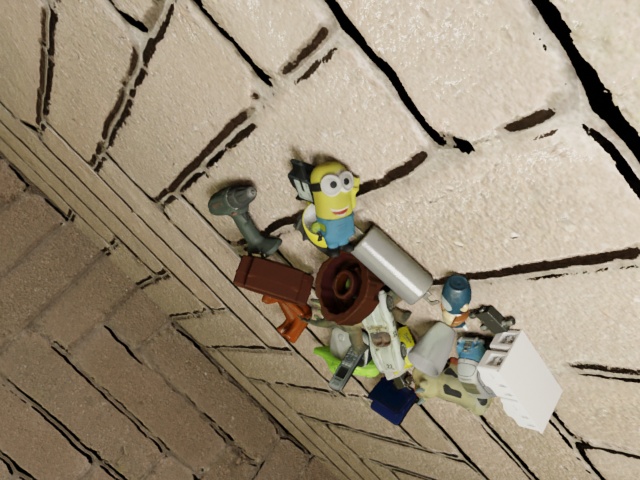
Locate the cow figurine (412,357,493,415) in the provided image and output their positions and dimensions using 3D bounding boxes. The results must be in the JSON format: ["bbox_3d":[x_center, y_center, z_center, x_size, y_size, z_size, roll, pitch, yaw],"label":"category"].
[{"bbox_3d":[0.309,0.349,1.273,0.195,0.127,0.085,20,143,32],"label":"cow figurine"}]

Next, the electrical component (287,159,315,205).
[{"bbox_3d":[-0.025,-0.125,1.086,0.075,0.048,0.119,20,147,33],"label":"electrical component"}]

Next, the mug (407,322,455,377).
[{"bbox_3d":[0.258,0.245,1.206,0.081,0.107,0.109,30,156,24],"label":"mug"}]

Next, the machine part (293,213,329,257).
[{"bbox_3d":[-0.003,-0.004,1.251,0.139,0.039,0.084,41,148,3],"label":"machine part"}]

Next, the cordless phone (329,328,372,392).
[{"bbox_3d":[0.063,0.334,1.507,0.147,0.184,0.088,10,144,45],"label":"cordless phone"}]

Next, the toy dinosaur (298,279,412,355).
[{"bbox_3d":[0.078,0.181,1.358,0.198,0.105,0.471,49,144,0],"label":"toy dinosaur"}]

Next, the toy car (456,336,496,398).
[{"bbox_3d":[0.349,0.283,1.151,0.161,0.103,0.109,49,151,-20],"label":"toy car"}]

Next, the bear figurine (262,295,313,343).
[{"bbox_3d":[-0.118,0.192,1.594,0.195,0.132,0.120,44,169,-19],"label":"bear figurine"}]

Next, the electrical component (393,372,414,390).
[{"bbox_3d":[0.236,0.390,1.525,0.078,0.045,0.102,64,156,20],"label":"electrical component"}]

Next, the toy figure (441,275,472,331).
[{"bbox_3d":[0.270,0.130,1.075,0.058,0.064,0.154,-1,138,9],"label":"toy figure"}]

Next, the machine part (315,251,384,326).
[{"bbox_3d":[0.063,0.099,1.176,0.056,0.179,0.179,17,170,-36],"label":"machine part"}]

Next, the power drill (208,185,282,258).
[{"bbox_3d":[-0.187,-0.050,1.377,0.232,0.086,0.207,3,139,50],"label":"power drill"}]

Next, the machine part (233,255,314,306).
[{"bbox_3d":[-0.122,0.108,1.427,0.201,0.087,0.201,18,172,-3],"label":"machine part"}]

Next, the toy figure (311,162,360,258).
[{"bbox_3d":[0.023,-0.060,1.035,0.089,0.082,0.179,17,124,38],"label":"toy figure"}]

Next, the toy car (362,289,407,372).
[{"bbox_3d":[0.137,0.200,1.194,0.074,0.056,0.201,-10,104,34],"label":"toy car"}]

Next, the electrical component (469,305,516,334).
[{"bbox_3d":[0.339,0.155,1.060,0.063,0.021,0.094,45,153,-7],"label":"electrical component"}]

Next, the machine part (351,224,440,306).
[{"bbox_3d":[0.146,0.050,1.094,0.243,0.079,0.079,41,153,-3],"label":"machine part"}]

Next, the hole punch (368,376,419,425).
[{"bbox_3d":[0.212,0.459,1.572,0.142,0.116,0.092,26,156,31],"label":"hole punch"}]
